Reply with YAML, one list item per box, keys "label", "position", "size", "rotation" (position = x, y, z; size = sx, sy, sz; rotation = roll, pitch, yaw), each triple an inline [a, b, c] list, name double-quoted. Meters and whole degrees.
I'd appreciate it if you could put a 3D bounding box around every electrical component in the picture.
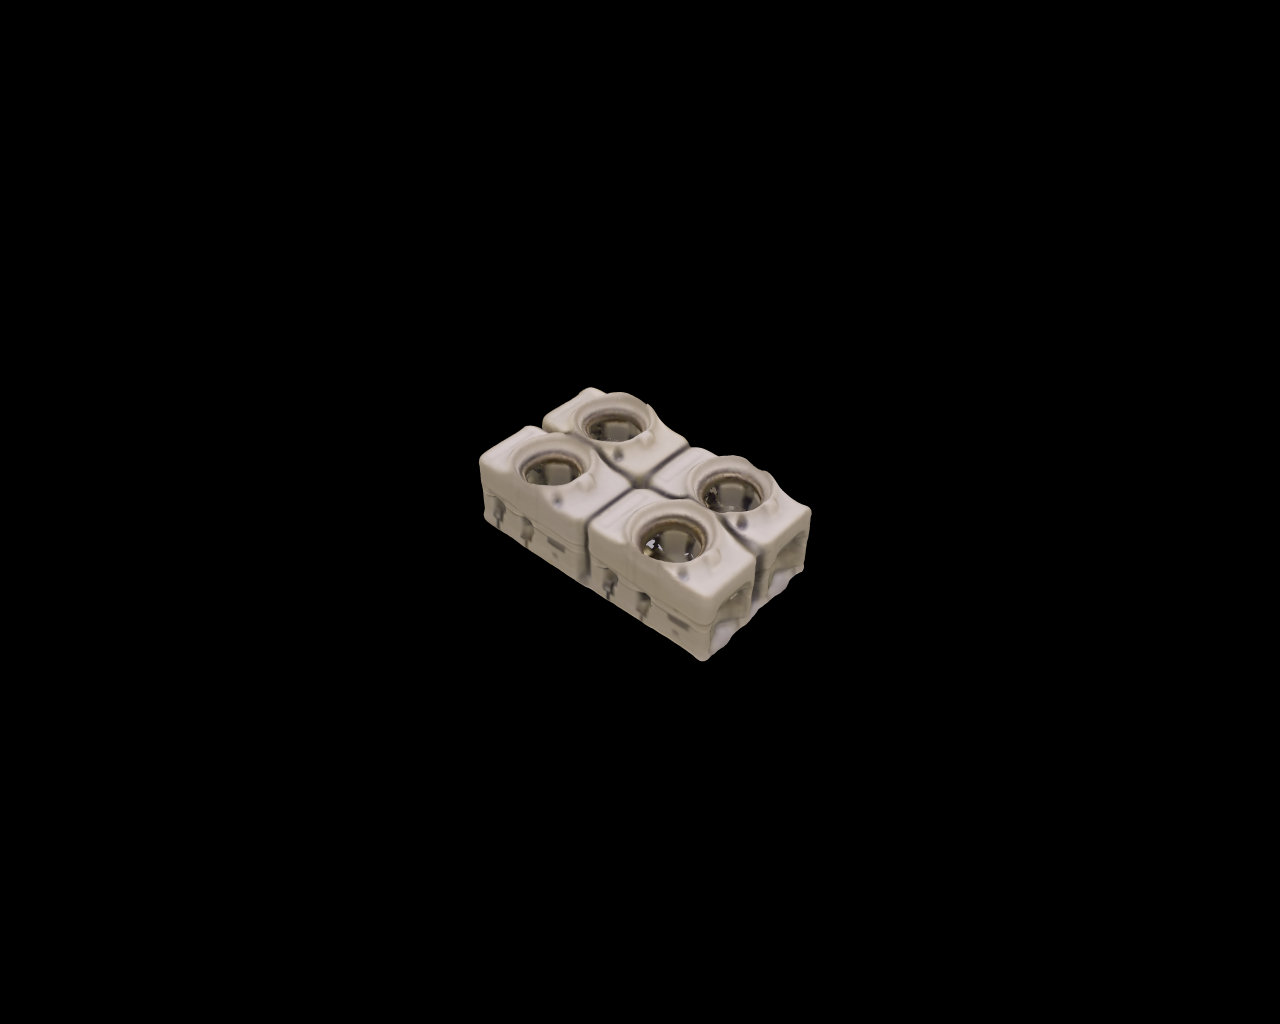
- label: "electrical component"
  position: [0.001, -0.003, 0.650]
  size: [0.186, 0.060, 0.106]
  rotation: [31, 51, 30]
